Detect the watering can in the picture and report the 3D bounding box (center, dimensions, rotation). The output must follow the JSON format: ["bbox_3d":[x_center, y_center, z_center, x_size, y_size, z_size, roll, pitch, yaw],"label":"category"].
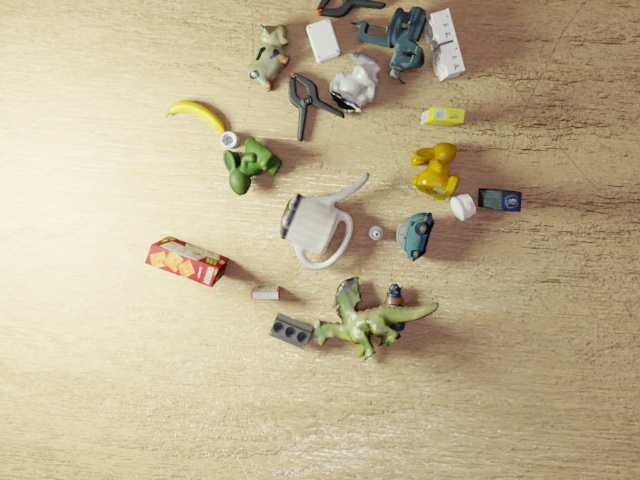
[{"bbox_3d":[0.005,-0.081,1.605,0.224,0.346,0.104,23,5,-1],"label":"watering can"}]

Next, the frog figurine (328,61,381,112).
[{"bbox_3d":[0.110,-0.476,1.576,0.138,0.160,0.121,30,-8,12],"label":"frog figurine"}]

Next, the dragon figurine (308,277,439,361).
[{"bbox_3d":[0.142,0.228,1.617,0.408,0.245,0.122,-37,-11,11],"label":"dragon figurine"}]
